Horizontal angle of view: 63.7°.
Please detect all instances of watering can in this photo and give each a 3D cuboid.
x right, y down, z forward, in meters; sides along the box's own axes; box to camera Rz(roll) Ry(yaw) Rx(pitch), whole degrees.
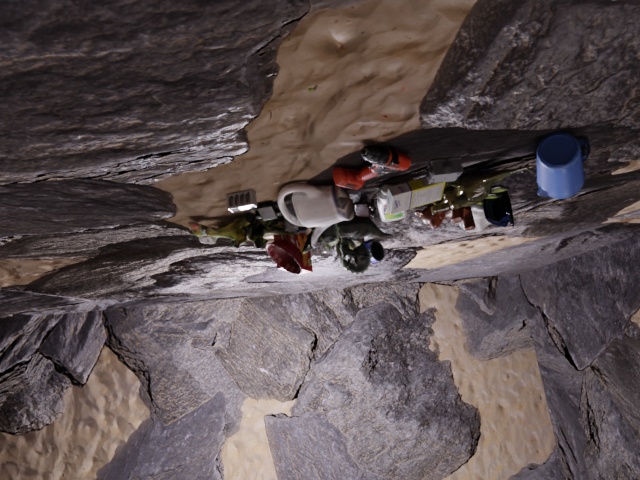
[{"bbox_3d":[0.005,-0.082,1.629,0.223,0.106,0.341,-10,147,18],"label":"watering can"}]

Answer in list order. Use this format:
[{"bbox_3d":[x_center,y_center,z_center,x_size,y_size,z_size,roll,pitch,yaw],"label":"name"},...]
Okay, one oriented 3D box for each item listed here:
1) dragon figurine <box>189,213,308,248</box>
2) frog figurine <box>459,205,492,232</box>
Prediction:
[{"bbox_3d":[-0.266,-0.037,1.824,0.410,0.122,0.243,2,-179,-43],"label":"dragon figurine"},{"bbox_3d":[0.590,-0.091,1.939,0.137,0.123,0.159,13,177,0],"label":"frog figurine"}]
